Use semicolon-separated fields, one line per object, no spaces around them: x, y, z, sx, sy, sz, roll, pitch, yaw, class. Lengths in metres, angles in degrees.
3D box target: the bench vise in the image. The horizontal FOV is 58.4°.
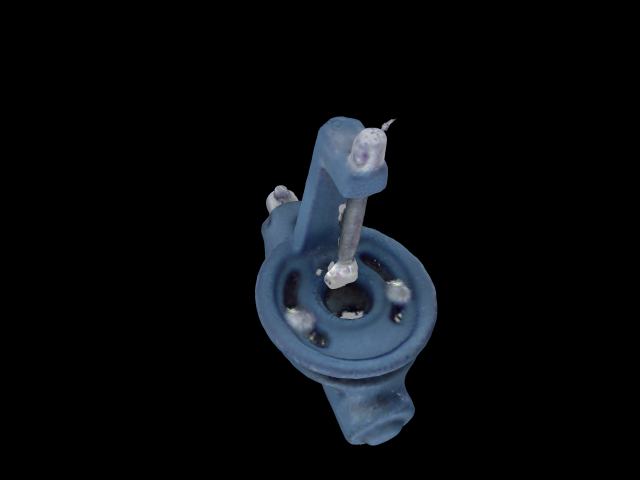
-0.006;0.006;0.394;0.122;0.220;0.206;-26;43;-31;bench vise
